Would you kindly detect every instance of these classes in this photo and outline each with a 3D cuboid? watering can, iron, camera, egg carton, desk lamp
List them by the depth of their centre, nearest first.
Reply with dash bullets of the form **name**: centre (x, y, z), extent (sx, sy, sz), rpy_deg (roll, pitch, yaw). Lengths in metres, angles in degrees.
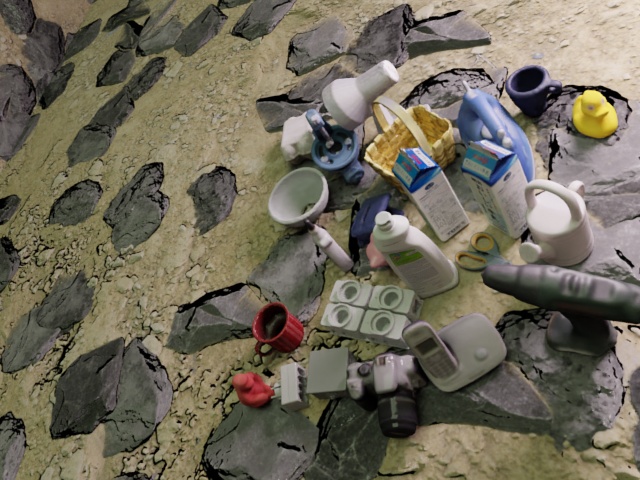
- **watering can**: centre (0.412, -0.034, 1.002), extent (0.100, 0.195, 0.173), rpy_deg (1, 60, 34)
- **camera**: centre (0.119, 0.283, 1.037), extent (0.143, 0.101, 0.137), rpy_deg (-17, 52, 23)
- **iron**: centre (0.368, -0.226, 1.200), extent (0.118, 0.142, 0.257), rpy_deg (-31, 48, 11)
- **desk lamp**: centre (0.137, -0.320, 1.366), extent (0.202, 0.214, 0.118), rpy_deg (-18, 51, 22)
- **egg carton**: centre (-0.051, -0.279, 1.559), extent (0.107, 0.070, 0.150), rpy_deg (-14, 53, 25)

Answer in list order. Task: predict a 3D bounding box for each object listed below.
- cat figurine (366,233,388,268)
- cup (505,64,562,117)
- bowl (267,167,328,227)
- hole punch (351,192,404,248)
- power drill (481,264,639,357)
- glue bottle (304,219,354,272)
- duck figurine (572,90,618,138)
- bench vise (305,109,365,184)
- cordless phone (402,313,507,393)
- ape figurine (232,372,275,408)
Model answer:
- **cat figurine**: centre (0.149, 0.013, 1.193), extent (0.128, 0.118, 0.067), rpy_deg (-46, 46, -3)
- **cup**: centre (0.465, -0.312, 1.228), extent (0.117, 0.095, 0.092), rpy_deg (15, 69, 39)
- **bowl**: centre (-0.043, -0.094, 1.422), extent (0.167, 0.075, 0.167), rpy_deg (-17, 52, 23)
- **hole punch**: centre (0.118, -0.045, 1.273), extent (0.100, 0.091, 0.109), rpy_deg (7, 64, 36)
- **power drill**: centre (0.390, 0.108, 0.907), extent (0.228, 0.209, 0.076), rpy_deg (3, 62, 35)
- **glue bottle**: centre (0.011, 0.004, 1.250), extent (0.037, 0.174, 0.078), rpy_deg (-45, 46, -1)
- **duck figurine**: centre (0.546, -0.265, 1.149), extent (0.077, 0.086, 0.104), rpy_deg (-31, 48, 11)
- **bench vise**: centre (0.006, -0.248, 1.397), extent (0.121, 0.220, 0.206), rpy_deg (-49, 47, -6)
- **cordless phone**: centre (0.227, 0.174, 0.984), extent (0.147, 0.186, 0.094), rpy_deg (-36, 47, 7)
- **ape figurine**: centre (-0.149, 0.309, 1.200), extent (0.076, 0.092, 0.077), rpy_deg (-23, 50, 18)
